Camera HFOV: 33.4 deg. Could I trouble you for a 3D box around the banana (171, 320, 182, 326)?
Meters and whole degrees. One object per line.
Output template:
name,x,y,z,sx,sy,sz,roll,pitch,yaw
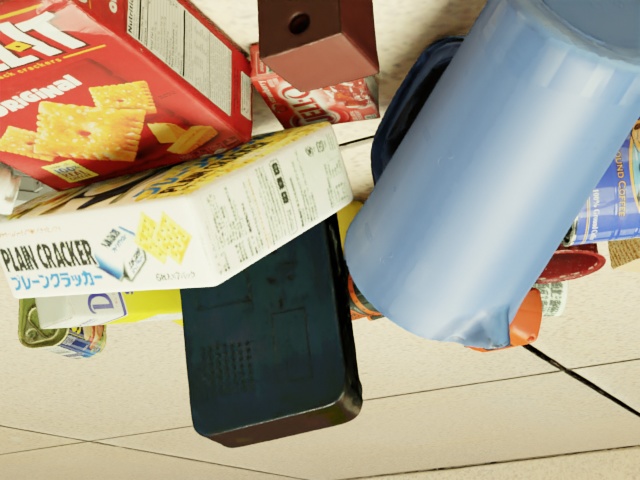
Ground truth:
banana,-0.109,0.090,1.280,0.197,0.037,0.070,5,140,-25

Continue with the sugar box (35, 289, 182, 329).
sugar box,-0.174,0.026,0.944,0.048,0.093,0.175,-19,169,32

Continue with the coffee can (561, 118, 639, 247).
coffee can,0.251,-0.053,0.814,0.140,0.103,0.103,-6,160,3

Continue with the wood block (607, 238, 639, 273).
wood block,0.364,-0.016,0.964,0.205,0.090,0.091,7,158,-28

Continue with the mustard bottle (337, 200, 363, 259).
mustard bottle,-0.007,0.001,1.003,0.192,0.058,0.096,-10,162,20

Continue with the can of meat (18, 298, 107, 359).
can of meat,-0.261,0.068,1.094,0.057,0.102,0.084,-8,162,16

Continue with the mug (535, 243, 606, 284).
mug,0.193,-0.011,0.964,0.117,0.081,0.093,-7,160,10

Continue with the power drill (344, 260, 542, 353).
power drill,0.104,0.054,0.965,0.187,0.057,0.185,14,165,-22

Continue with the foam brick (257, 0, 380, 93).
foam brick,-0.002,-0.132,0.602,0.053,0.078,0.051,-12,160,24

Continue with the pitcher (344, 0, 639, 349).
pitcher,0.111,-0.062,0.684,0.149,0.144,0.243,28,132,2

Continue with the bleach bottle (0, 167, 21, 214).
bleach bottle,-0.324,-0.054,0.691,0.250,0.102,0.068,15,159,-19

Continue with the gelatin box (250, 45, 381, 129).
gelatin box,-0.002,-0.108,0.740,0.073,0.030,0.089,-7,160,12

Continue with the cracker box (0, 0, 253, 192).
cracker box,-0.161,-0.107,0.657,0.164,0.072,0.213,-11,159,22
